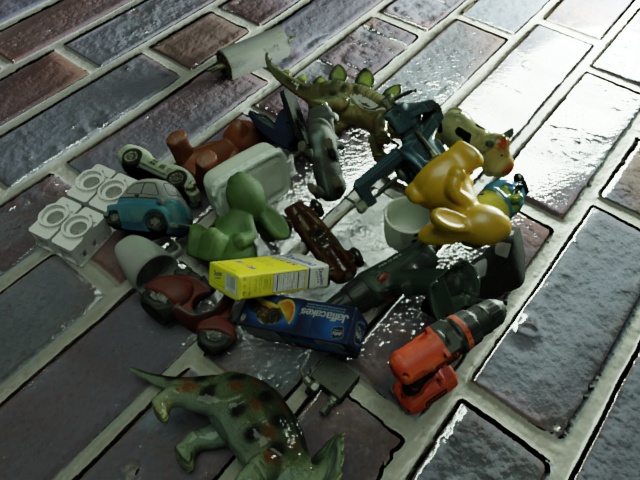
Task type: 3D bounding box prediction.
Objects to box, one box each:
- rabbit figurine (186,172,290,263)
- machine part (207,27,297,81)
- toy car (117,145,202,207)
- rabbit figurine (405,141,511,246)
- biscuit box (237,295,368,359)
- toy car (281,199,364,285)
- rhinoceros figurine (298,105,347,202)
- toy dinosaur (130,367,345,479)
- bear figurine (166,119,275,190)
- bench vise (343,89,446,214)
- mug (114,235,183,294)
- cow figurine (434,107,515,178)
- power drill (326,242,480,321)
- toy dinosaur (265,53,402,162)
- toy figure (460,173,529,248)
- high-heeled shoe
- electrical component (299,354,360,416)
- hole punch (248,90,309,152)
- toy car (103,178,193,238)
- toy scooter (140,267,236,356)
[{"bbox_3d":[-0.133,-0.030,0.937,0.159,0.121,0.170,19,84,-22],"label":"rabbit figurine"},{"bbox_3d":[-0.159,-0.449,1.296,0.243,0.079,0.079,-29,59,-20],"label":"machine part"},{"bbox_3d":[-0.316,-0.126,1.061,0.202,0.073,0.056,25,58,18],"label":"toy car"},{"bbox_3d":[0.236,-0.057,0.893,0.162,0.121,0.173,-32,70,-26],"label":"rabbit figurine"},{"bbox_3d":[-0.028,0.129,0.838,0.203,0.059,0.063,5,62,29],"label":"biscuit box"},{"bbox_3d":[-0.002,-0.003,0.985,0.089,0.053,0.202,-27,59,-14],"label":"toy car"},{"bbox_3d":[0.013,-0.170,1.047,0.073,0.112,0.190,-12,86,25],"label":"rhinoceros figurine"},{"bbox_3d":[-0.101,0.265,0.755,0.192,0.131,0.405,-25,52,-32],"label":"toy dinosaur"},{"bbox_3d":[-0.190,-0.192,1.080,0.120,0.131,0.196,39,68,20],"label":"bear figurine"},{"bbox_3d":[0.148,-0.150,1.021,0.240,0.223,0.129,-40,25,-6],"label":"bench vise"},{"bbox_3d":[-0.305,0.029,0.947,0.107,0.080,0.109,32,64,32],"label":"mug"},{"bbox_3d":[0.314,-0.195,1.078,0.085,0.127,0.195,-26,56,-15],"label":"cow figurine"},{"bbox_3d":[0.134,0.083,0.858,0.232,0.207,0.086,-31,103,-27],"label":"power drill"},{"bbox_3d":[0.053,-0.294,1.171,0.472,0.105,0.198,27,52,9],"label":"toy dinosaur"},{"bbox_3d":[0.323,-0.056,1.004,0.180,0.082,0.089,-31,58,-23],"label":"toy figure"},{"bbox_3d":[0.274,0.057,0.947,0.145,0.086,0.249,-7,28,33],"label":"high-heeled shoe"},{"bbox_3d":[0.016,0.209,0.833,0.102,0.045,0.078,-39,61,-24],"label":"electrical component"},{"bbox_3d":[-0.078,-0.230,1.094,0.092,0.142,0.115,-22,93,10],"label":"hole punch"},{"bbox_3d":[-0.305,-0.060,0.980,0.162,0.109,0.103,7,85,14],"label":"toy car"},{"bbox_3d":[-0.197,0.099,0.897,0.184,0.075,0.135,29,58,16],"label":"toy scooter"}]
